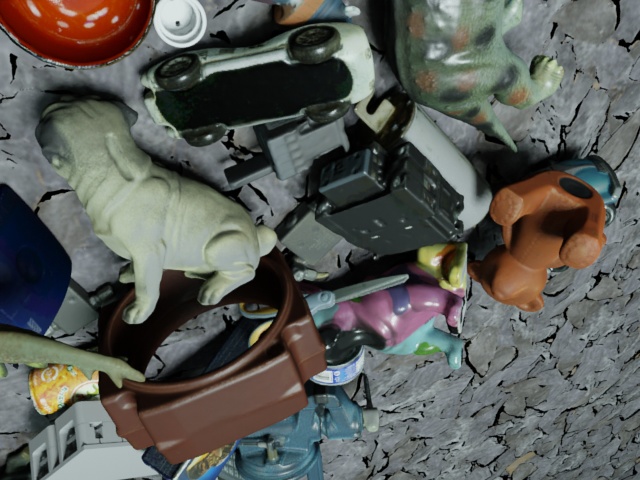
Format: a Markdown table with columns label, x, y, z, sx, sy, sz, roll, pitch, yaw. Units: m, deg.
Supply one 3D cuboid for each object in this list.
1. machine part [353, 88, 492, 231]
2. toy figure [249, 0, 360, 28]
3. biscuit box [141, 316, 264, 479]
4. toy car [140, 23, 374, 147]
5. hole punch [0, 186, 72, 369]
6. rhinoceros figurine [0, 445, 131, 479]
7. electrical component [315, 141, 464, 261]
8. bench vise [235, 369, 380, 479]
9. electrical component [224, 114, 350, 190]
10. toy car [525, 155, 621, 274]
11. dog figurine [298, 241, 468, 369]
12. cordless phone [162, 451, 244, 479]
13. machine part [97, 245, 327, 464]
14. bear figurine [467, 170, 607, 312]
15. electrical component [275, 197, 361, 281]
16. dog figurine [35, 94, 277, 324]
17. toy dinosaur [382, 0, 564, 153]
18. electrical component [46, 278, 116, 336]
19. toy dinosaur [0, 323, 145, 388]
| label | x | y | z | sx | sy | sz | roll | pitch | yaw |
| --- | --- | --- | --- | --- | --- | --- | --- | --- | --- |
| machine part | 0.117 | -0.079 | 0.587 | 0.079 | 0.079 | 0.243 | -46 | 130 | 12 |
| toy figure | -0.028 | -0.213 | 0.439 | 0.154 | 0.064 | 0.058 | 24 | 72 | -40 |
| biscuit box | -0.109 | 0.186 | 0.622 | 0.203 | 0.063 | 0.059 | -55 | 135 | -28 |
| toy car | -0.054 | -0.133 | 0.463 | 0.202 | 0.056 | 0.073 | -9 | 135 | 9 |
| hole punch | -0.280 | 0.029 | 0.469 | 0.092 | 0.116 | 0.142 | -29 | 131 | -12 |
| rhinoceros figurine | -0.317 | 0.326 | 0.688 | 0.190 | 0.073 | 0.112 | 24 | 110 | -35 |
| electrical component | 0.063 | -0.039 | 0.538 | 0.115 | 0.058 | 0.134 | -21 | 139 | 39 |
| bench vise | -0.022 | 0.300 | 0.757 | 0.224 | 0.129 | 0.240 | -9 | 109 | -9 |
| electrical component | -0.040 | -0.095 | 0.510 | 0.119 | 0.075 | 0.047 | -21 | 130 | -5 |
| toy car | 0.295 | -0.038 | 0.691 | 0.103 | 0.109 | 0.161 | 17 | 130 | -8 |
| dog figurine | 0.070 | 0.074 | 0.668 | 0.219 | 0.191 | 0.108 | 4 | 133 | 15 |
| cordless phone | -0.124 | 0.360 | 0.750 | 0.089 | 0.147 | 0.184 | -38 | 128 | 16 |
| machine part | -0.109 | 0.095 | 0.531 | 0.201 | 0.201 | 0.087 | -22 | 127 | -8 |
| bear figurine | 0.234 | 0.018 | 0.620 | 0.132 | 0.120 | 0.195 | -34 | 155 | -44 |
| electrical component | -0.003 | -0.001 | 0.610 | 0.102 | 0.045 | 0.078 | -40 | 131 | 7 |
| dog figurine | -0.136 | -0.044 | 0.480 | 0.172 | 0.121 | 0.190 | -22 | 122 | -25 |
| toy dinosaur | 0.114 | -0.199 | 0.470 | 0.192 | 0.131 | 0.404 | -21 | 131 | -3 |
| electrical component | -0.264 | 0.066 | 0.557 | 0.094 | 0.021 | 0.063 | -29 | 130 | -1 |
| toy dinosaur | -0.370 | 0.091 | 0.395 | 0.472 | 0.105 | 0.198 | -6 | 139 | 15 |
